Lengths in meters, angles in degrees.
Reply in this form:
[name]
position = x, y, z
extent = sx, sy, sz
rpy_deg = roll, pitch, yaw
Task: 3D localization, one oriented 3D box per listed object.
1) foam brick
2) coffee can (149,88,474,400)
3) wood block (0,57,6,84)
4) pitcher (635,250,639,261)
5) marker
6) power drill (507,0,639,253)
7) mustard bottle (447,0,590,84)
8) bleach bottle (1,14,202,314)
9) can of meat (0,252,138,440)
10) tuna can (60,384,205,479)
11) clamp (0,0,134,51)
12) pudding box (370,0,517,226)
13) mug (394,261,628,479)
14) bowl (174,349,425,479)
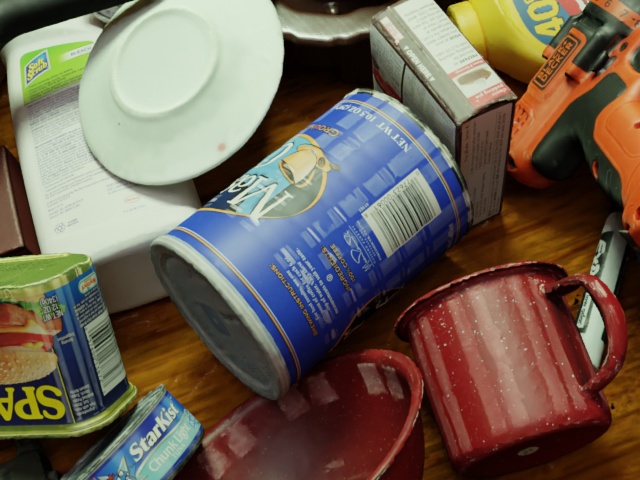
[foam brick]
position = -0.197, -0.006, 0.642
extent = 0.053, 0.051, 0.078
rpy_deg = -21, 59, 1
[coffee can]
position = -0.004, 0.001, 0.565
extent = 0.140, 0.103, 0.103
rpy_deg = -39, 62, -20
[wood block]
position = -0.273, -0.103, 0.686
extent = 0.091, 0.090, 0.206
rpy_deg = 10, 65, 15
[pitcher]
position = 0.241, 0.002, 0.523
extent = 0.145, 0.149, 0.242
rpy_deg = 25, 69, -10
[marker]
position = 0.158, 0.015, 0.585
extent = 0.020, 0.020, 0.121
rpy_deg = 15, 66, 17
[power drill]
position = 0.177, -0.078, 0.533
extent = 0.185, 0.057, 0.188
rpy_deg = -55, 22, 17
[mustard bottle]
position = 0.155, -0.145, 0.649
extent = 0.191, 0.058, 0.096
rpy_deg = -18, 73, 1
[bleach bottle]
position = -0.140, -0.078, 0.666
extent = 0.102, 0.068, 0.251
rpy_deg = -19, 58, -2
[can of meat]
position = -0.157, 0.055, 0.567
extent = 0.102, 0.084, 0.057
rpy_deg = -5, 18, 23
[tuna can]
position = -0.099, 0.115, 0.539
extent = 0.034, 0.086, 0.086
rpy_deg = 46, 76, -5
[clamp]
position = -0.198, -0.128, 0.612
extent = 0.165, 0.036, 0.210
rpy_deg = 30, 71, 28
[pudding box]
position = 0.066, -0.068, 0.593
extent = 0.039, 0.113, 0.090
rpy_deg = -29, 62, -10
[mug]
position = 0.101, 0.062, 0.523
extent = 0.117, 0.093, 0.081
rpy_deg = -36, 59, 36
[bowl]
position = -0.008, 0.123, 0.509
extent = 0.162, 0.162, 0.055
rpy_deg = -37, 107, -10
